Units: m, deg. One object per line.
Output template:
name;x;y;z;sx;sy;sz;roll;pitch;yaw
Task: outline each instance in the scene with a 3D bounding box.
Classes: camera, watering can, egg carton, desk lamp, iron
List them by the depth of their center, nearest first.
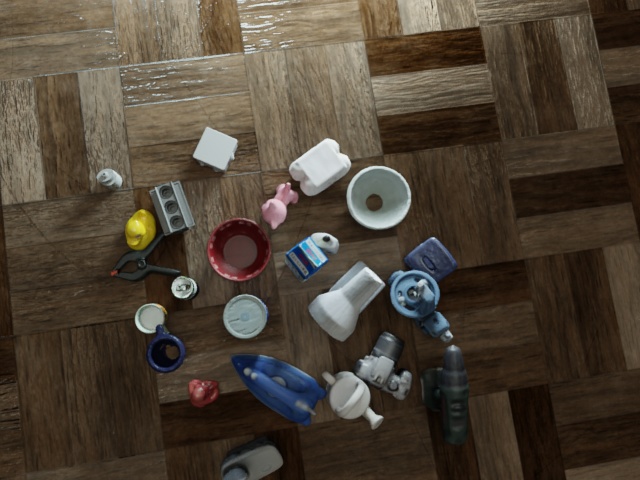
watering can;0.077;0.380;1.373;0.173;0.194;0.101;21;82;-1
iron;-0.113;0.354;1.389;0.258;0.141;0.119;30;82;0
desk lamp;0.071;0.140;1.392;0.118;0.213;0.203;44;82;2
camera;0.174;0.311;1.436;0.143;0.100;0.137;27;82;0
egg carton;0.001;-0.189;1.499;0.150;0.069;0.107;-38;87;-7

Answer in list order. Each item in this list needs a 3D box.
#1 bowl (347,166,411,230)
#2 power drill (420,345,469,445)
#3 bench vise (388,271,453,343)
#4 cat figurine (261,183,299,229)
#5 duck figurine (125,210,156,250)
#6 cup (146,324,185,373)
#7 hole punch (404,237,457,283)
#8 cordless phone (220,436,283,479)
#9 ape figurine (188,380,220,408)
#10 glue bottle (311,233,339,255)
bowl;0.149;-0.105;1.497;0.167;0.074;0.167;1;83;-4
power drill;0.304;0.365;1.384;0.075;0.208;0.230;-4;83;-4
bench vise;0.266;0.153;1.401;0.207;0.219;0.121;35;82;1
cat figurine;-0.106;-0.089;1.455;0.067;0.117;0.128;29;82;0
duck figurine;-0.457;-0.028;1.439;0.077;0.086;0.105;15;82;-2
cup;-0.375;0.264;1.405;0.092;0.095;0.118;-17;84;-6
hole punch;0.285;0.061;1.479;0.101;0.091;0.108;-39;87;-7
cordless phone;-0.163;0.539;1.341;0.147;0.185;0.094;-27;85;-7
ape figurine;-0.290;0.374;1.399;0.078;0.092;0.076;39;82;1
glue bottle;0.013;0.005;1.425;0.078;0.173;0.037;18;82;-1
